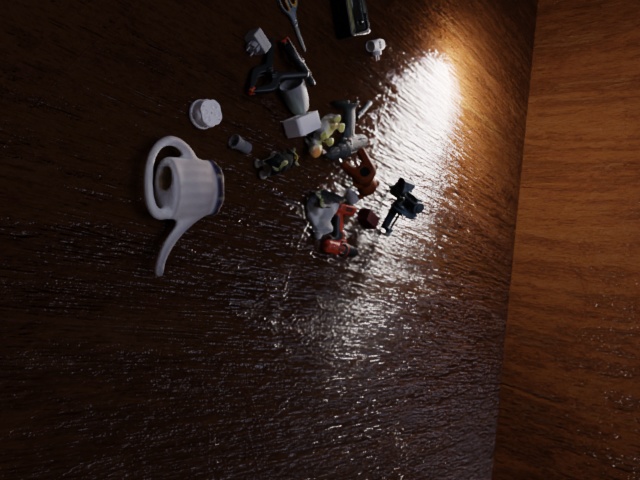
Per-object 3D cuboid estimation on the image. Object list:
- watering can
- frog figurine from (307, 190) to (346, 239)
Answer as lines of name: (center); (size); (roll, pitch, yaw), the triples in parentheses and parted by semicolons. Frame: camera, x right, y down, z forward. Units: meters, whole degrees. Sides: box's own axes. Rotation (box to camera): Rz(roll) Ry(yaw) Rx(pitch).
watering can: (-0.351, -0.091, 1.324); (0.225, 0.104, 0.347); (-5, 95, -51)
frog figurine: (0.005, -0.090, 1.779); (0.140, 0.123, 0.156); (-42, 159, -50)
